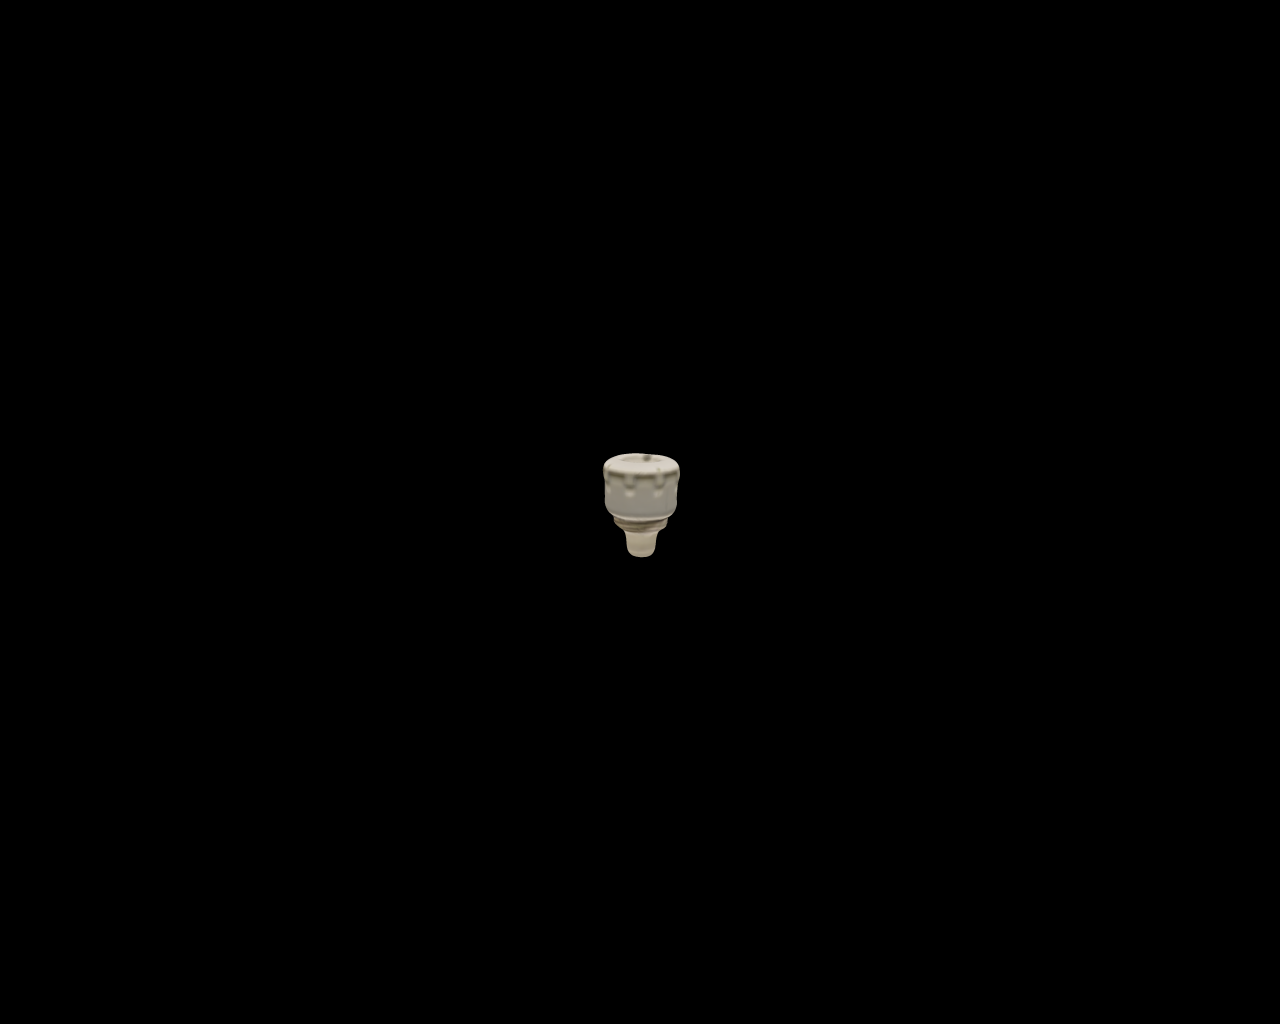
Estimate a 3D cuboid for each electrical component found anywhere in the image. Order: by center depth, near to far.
[{"bbox_3d":[0.001,-0.003,0.650,0.048,0.062,0.048,0,14,0],"label":"electrical component"}]
